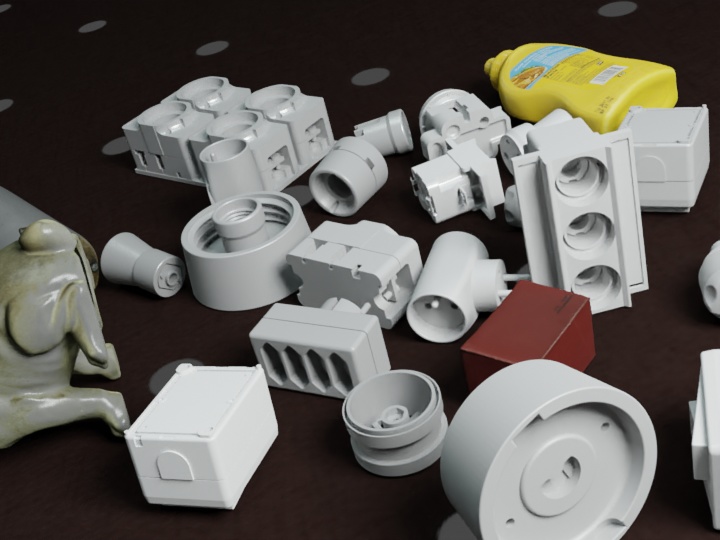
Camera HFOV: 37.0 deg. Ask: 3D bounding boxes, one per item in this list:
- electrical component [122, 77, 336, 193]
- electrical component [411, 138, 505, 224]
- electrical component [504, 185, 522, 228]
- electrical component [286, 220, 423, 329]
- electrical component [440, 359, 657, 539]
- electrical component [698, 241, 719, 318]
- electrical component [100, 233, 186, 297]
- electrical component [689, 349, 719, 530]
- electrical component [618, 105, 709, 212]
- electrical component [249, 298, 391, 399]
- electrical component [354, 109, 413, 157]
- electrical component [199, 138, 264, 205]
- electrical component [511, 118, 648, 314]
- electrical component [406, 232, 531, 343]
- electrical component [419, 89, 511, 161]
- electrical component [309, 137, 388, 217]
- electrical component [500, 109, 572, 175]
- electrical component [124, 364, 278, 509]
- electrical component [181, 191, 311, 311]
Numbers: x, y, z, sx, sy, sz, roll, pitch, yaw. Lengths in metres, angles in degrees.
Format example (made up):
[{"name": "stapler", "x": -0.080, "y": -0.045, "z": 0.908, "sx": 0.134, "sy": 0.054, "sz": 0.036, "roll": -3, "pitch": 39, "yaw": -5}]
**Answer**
[{"name": "electrical component", "x": -0.130, "y": -0.134, "z": 1.051, "sx": 0.186, "sy": 0.060, "sz": 0.105, "roll": 13, "pitch": 42, "yaw": 37}, {"name": "electrical component", "x": 0.079, "y": -0.071, "z": 0.888, "sx": 0.064, "sy": 0.042, "sz": 0.081, "roll": -23, "pitch": 32, "yaw": -6}, {"name": "electrical component", "x": 0.145, "y": -0.050, "z": 0.835, "sx": 0.061, "sy": 0.035, "sz": 0.035, "roll": 2, "pitch": 36, "yaw": 20}, {"name": "electrical component", "x": 0.000, "y": 0.000, "z": 0.802, "sx": 0.089, "sy": 0.050, "sz": 0.056, "roll": 13, "pitch": 42, "yaw": 37}, {"name": "electrical component", "x": 0.093, "y": 0.099, "z": 0.564, "sx": 0.108, "sy": 0.108, "sz": 0.060, "roll": -26, "pitch": 28, "yaw": -17}, {"name": "electrical component", "x": 0.244, "y": 0.003, "z": 0.705, "sx": 0.043, "sy": 0.043, "sz": 0.062, "roll": -7, "pitch": 32, "yaw": 12}, {"name": "electrical component", "x": -0.176, "y": -0.002, "z": 0.886, "sx": 0.065, "sy": 0.044, "sz": 0.044, "roll": 19, "pitch": 45, "yaw": 35}, {"name": "electrical component", "x": 0.209, "y": 0.085, "z": 0.576, "sx": 0.061, "sy": 0.061, "sz": 0.096, "roll": -4, "pitch": 34, "yaw": 17}, {"name": "electrical component", "x": 0.236, "y": -0.088, "z": 0.838, "sx": 0.062, "sy": 0.061, "sz": 0.096, "roll": 3, "pitch": 29, "yaw": 26}, {"name": "electrical component", "x": -0.019, "y": 0.045, "z": 0.744, "sx": 0.083, "sy": 0.047, "sz": 0.075, "roll": 6, "pitch": 38, "yaw": 29}, {"name": "electrical component", "x": 0.022, "y": -0.123, "z": 0.993, "sx": 0.046, "sy": 0.040, "sz": 0.040, "roll": -15, "pitch": 32, "yaw": 12}, {"name": "electrical component", "x": -0.110, "y": -0.079, "z": 0.941, "sx": 0.044, "sy": 0.077, "sz": 0.079, "roll": -16, "pitch": 31, "yaw": -1}, {"name": "electrical component", "x": 0.147, "y": -0.036, "z": 0.730, "sx": 0.079, "sy": 0.121, "sz": 0.063, "roll": -14, "pitch": 30, "yaw": 0}, {"name": "electrical component", "x": 0.080, "y": 0.011, "z": 0.759, "sx": 0.079, "sy": 0.043, "sz": 0.077, "roll": -1, "pitch": 35, "yaw": 21}, {"name": "electrical component", "x": 0.087, "y": -0.126, "z": 0.954, "sx": 0.078, "sy": 0.058, "sz": 0.057, "roll": -20, "pitch": 36, "yaw": -9}, {"name": "electrical component", "x": -0.011, "y": -0.079, "z": 0.925, "sx": 0.055, "sy": 0.055, "sz": 0.047, "roll": 9, "pitch": 43, "yaw": 33}, {"name": "electrical component", "x": 0.152, "y": -0.105, "z": 0.906, "sx": 0.055, "sy": 0.045, "sz": 0.045, "roll": -24, "pitch": 33, "yaw": -13}, {"name": "electrical component", "x": -0.094, "y": 0.102, "z": 0.680, "sx": 0.062, "sy": 0.061, "sz": 0.096, "roll": -2, "pitch": 26, "yaw": 20}, {"name": "electrical component", "x": -0.091, "y": -0.023, "z": 0.865, "sx": 0.108, "sy": 0.060, "sz": 0.108, "roll": -11, "pitch": 33, "yaw": 7}]
